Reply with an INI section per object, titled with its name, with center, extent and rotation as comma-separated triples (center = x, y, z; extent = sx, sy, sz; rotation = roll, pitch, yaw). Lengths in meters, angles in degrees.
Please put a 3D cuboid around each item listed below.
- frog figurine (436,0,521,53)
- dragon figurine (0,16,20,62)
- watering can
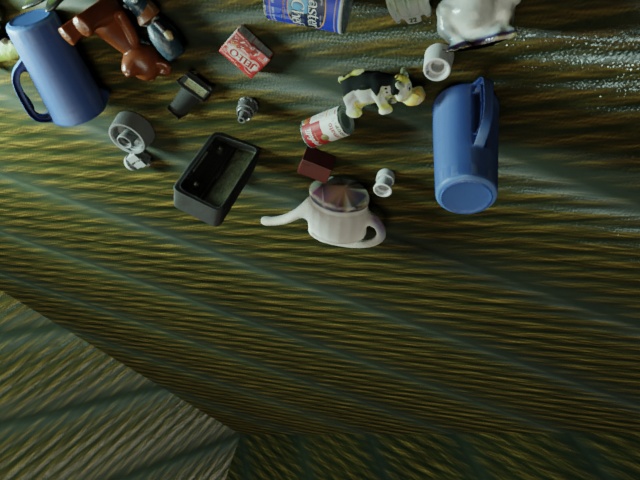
[frog figurine]
center = 0.258, -0.400, 0.852
extent = 0.137, 0.124, 0.158
rotation = -3, 102, 37
[dragon figurine]
center = -0.823, -0.502, 1.185
extent = 0.408, 0.125, 0.238
rotation = 29, 124, -17
[watering can]
center = 0.004, -0.068, 1.343
extent = 0.348, 0.106, 0.219
rotation = 12, 141, 8
